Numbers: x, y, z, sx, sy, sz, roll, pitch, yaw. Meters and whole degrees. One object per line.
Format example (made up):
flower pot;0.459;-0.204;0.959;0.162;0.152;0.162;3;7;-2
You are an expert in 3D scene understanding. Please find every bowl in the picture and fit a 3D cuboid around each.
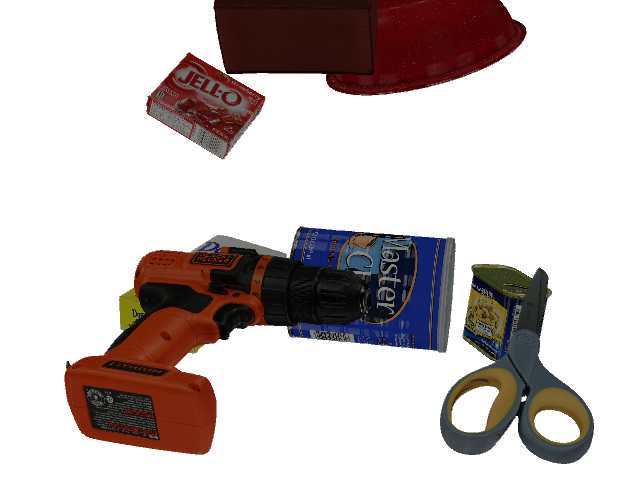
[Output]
bowl;0.075;-0.170;0.834;0.162;0.055;0.162;-14;24;6

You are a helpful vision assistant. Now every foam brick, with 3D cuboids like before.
foam brick;-0.011;-0.119;0.535;0.078;0.053;0.051;1;-29;7

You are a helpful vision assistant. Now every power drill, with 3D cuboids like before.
power drill;-0.073;0.068;0.737;0.185;0.057;0.187;3;27;20

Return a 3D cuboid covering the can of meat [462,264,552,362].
can of meat;0.200;0.081;1.159;0.057;0.084;0.102;2;16;-22

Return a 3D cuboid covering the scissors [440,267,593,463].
scissors;0.143;0.077;0.670;0.096;0.016;0.201;19;36;27

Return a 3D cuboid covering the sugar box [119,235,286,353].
sugar box;-0.118;0.051;1.111;0.093;0.048;0.176;16;31;25

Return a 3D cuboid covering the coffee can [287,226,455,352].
coffee can;0.047;0.043;0.960;0.140;0.103;0.102;5;1;9

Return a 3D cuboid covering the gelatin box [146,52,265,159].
gelatin box;-0.109;-0.129;1.011;0.089;0.073;0.030;31;-37;3
